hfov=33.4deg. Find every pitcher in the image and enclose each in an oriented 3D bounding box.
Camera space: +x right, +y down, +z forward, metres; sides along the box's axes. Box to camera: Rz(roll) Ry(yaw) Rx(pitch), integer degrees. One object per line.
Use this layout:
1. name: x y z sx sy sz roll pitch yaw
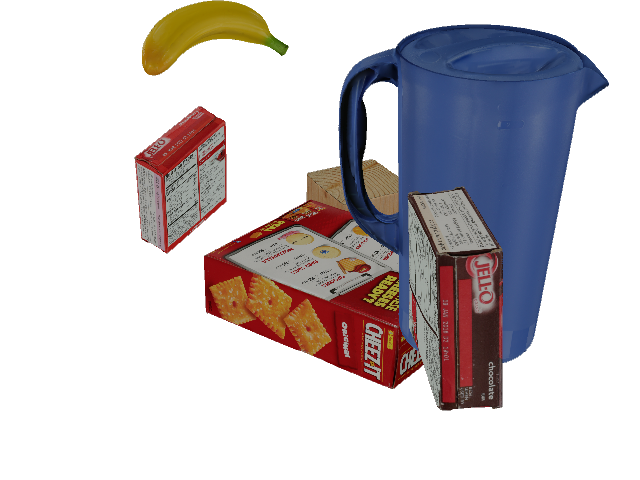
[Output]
1. pitcher: 0.107 -0.032 0.798 0.144 0.243 0.149 -21 35 -37

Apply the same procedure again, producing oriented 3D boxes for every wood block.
1. wood block: 0.040 0.025 1.217 0.090 0.206 0.090 -14 32 -25

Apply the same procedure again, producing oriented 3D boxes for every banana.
1. banana: -0.110 -0.200 1.028 0.070 0.037 0.197 44 38 20

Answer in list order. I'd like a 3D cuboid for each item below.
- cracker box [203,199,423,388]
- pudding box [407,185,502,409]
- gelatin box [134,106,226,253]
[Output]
1. cracker box: 0.024 0.043 0.986 0.214 0.072 0.163 19 32 32
2. pudding box: 0.073 0.029 0.591 0.039 0.090 0.113 -4 20 -4
3. gelatin box: -0.104 -0.045 0.801 0.030 0.089 0.073 29 52 21
